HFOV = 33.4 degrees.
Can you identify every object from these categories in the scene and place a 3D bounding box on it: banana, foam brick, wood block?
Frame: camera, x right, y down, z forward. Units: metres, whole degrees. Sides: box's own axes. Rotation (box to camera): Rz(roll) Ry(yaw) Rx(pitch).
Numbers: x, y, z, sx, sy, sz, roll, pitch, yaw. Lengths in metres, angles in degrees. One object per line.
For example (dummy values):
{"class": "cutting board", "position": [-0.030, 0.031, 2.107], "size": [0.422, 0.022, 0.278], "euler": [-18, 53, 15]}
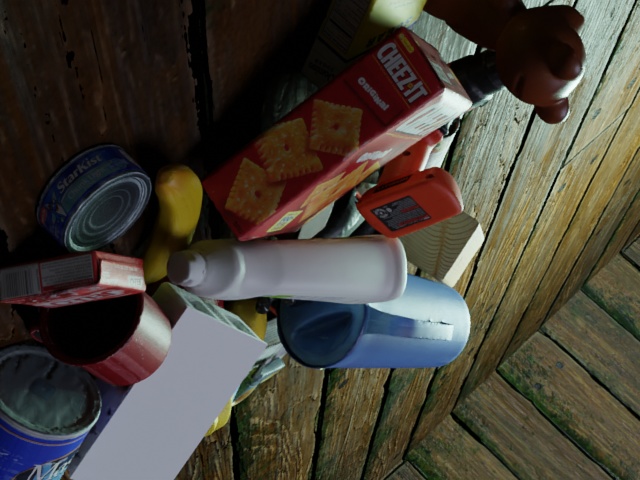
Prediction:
{"class": "banana", "position": [-0.126, -0.014, 0.902], "size": [0.069, 0.037, 0.198], "euler": [-62, 179, -38]}
{"class": "foam brick", "position": [-0.021, -0.039, 1.082], "size": [0.052, 0.051, 0.078], "euler": [-36, 159, -35]}
{"class": "wood block", "position": [0.158, 0.001, 1.426], "size": [0.091, 0.090, 0.206], "euler": [-57, 169, 1]}

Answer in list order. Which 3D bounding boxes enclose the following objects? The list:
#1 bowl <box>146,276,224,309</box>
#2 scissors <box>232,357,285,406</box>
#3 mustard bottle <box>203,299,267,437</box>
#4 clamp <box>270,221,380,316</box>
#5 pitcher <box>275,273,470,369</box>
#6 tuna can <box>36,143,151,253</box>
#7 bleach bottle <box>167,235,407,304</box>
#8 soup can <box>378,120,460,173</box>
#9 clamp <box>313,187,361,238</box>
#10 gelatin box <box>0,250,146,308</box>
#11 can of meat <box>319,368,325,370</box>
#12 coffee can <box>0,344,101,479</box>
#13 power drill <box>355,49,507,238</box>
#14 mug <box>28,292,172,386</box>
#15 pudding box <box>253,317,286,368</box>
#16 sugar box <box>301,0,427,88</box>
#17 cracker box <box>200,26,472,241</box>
{"class": "bowl", "position": [-0.149, 0.091, 1.067], "size": [0.162, 0.055, 0.162], "euler": [-40, 159, -19]}
{"class": "scissors", "position": [-0.063, 0.151, 1.253], "size": [0.096, 0.016, 0.202], "euler": [-33, 171, -31]}
{"class": "mustard bottle", "position": [-0.109, 0.147, 1.141], "size": [0.191, 0.058, 0.096], "euler": [-67, 180, -57]}
{"class": "clamp", "position": [0.024, 0.022, 1.320], "size": [0.209, 0.036, 0.165], "euler": [-39, 163, -19]}
{"class": "pitcher", "position": [0.080, 0.094, 1.262], "size": [0.242, 0.149, 0.145], "euler": [12, 132, -48]}
{"class": "tuna can", "position": [-0.170, -0.030, 0.810], "size": [0.086, 0.034, 0.086], "euler": [-40, 160, -18]}
{"class": "bleach bottle", "position": [-0.032, 0.027, 0.980], "size": [0.103, 0.068, 0.250], "euler": [-7, 174, 40]}
{"class": "soup can", "position": [0.109, -0.106, 1.201], "size": [0.068, 0.068, 0.102], "euler": [-34, 158, -33]}
{"class": "clamp", "position": [-0.008, 0.001, 1.146], "size": [0.171, 0.120, 0.039], "euler": [-44, 116, -17]}
{"class": "gelatin box", "position": [-0.191, 0.032, 0.825], "size": [0.089, 0.030, 0.073], "euler": [-10, 170, 18]}
{"class": "can of meat", "position": [0.006, 0.113, 1.398], "size": [0.101, 0.084, 0.058], "euler": [-17, 146, -55]}
{"class": "coffee can", "position": [-0.263, 0.174, 0.917], "size": [0.102, 0.103, 0.140], "euler": [-16, 145, -56]}
{"class": "power drill", "position": [0.116, -0.099, 1.035], "size": [0.185, 0.057, 0.187], "euler": [-24, -145, 42]}
{"class": "mug", "position": [-0.187, 0.075, 0.900], "size": [0.117, 0.093, 0.081], "euler": [-9, 154, 13]}
{"class": "pudding box", "position": [-0.074, 0.135, 1.325], "size": [0.090, 0.039, 0.113], "euler": [-47, 165, 30]}
{"class": "sugar box", "position": [0.054, -0.209, 0.910], "size": [0.093, 0.048, 0.176], "euler": [-28, 153, -42]}
{"class": "cracker box", "position": [0.021, -0.087, 0.934], "size": [0.214, 0.072, 0.164], "euler": [-35, 174, 15]}
